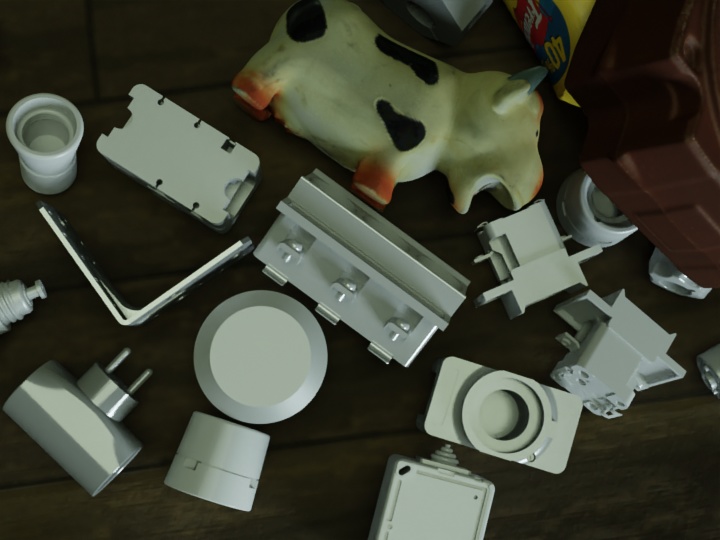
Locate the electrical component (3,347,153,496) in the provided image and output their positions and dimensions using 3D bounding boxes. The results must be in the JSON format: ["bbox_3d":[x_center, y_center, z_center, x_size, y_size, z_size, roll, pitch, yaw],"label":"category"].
[{"bbox_3d":[-0.163,0.083,0.661,0.077,0.043,0.079,44,83,1],"label":"electrical component"}]

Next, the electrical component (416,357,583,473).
[{"bbox_3d":[0.086,0.090,0.670,0.089,0.055,0.050,18,83,-2],"label":"electrical component"}]

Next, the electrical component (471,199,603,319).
[{"bbox_3d":[0.108,-0.008,0.689,0.081,0.042,0.063,-22,84,-6],"label":"electrical component"}]

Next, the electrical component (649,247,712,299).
[{"bbox_3d":[0.215,-0.016,0.696,0.043,0.043,0.062,25,81,-1],"label":"electrical component"}]

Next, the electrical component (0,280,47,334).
[{"bbox_3d":[-0.233,0.026,0.664,0.078,0.040,0.040,-22,86,-6],"label":"electrical component"}]

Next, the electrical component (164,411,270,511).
[{"bbox_3d":[-0.086,0.116,0.658,0.055,0.055,0.047,19,80,-2],"label":"electrical component"}]

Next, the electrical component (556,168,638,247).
[{"bbox_3d":[0.159,-0.045,0.693,0.055,0.047,0.055,0,84,-4],"label":"electrical component"}]

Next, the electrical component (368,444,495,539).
[{"bbox_3d":[0.041,0.153,0.658,0.062,0.061,0.096,15,83,-2],"label":"electrical component"}]

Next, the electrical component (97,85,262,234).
[{"bbox_3d":[-0.111,-0.067,0.674,0.089,0.055,0.050,32,84,0],"label":"electrical component"}]

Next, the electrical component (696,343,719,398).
[{"bbox_3d":[0.252,0.056,0.692,0.065,0.044,0.044,-29,87,-1],"label":"electrical component"}]

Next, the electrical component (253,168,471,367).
[{"bbox_3d":[0.000,0.000,0.669,0.121,0.078,0.063,36,105,1],"label":"electrical component"}]

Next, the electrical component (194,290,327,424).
[{"bbox_3d":[-0.061,0.054,0.666,0.080,0.051,0.080,0,84,-4],"label":"electrical component"}]

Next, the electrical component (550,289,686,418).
[{"bbox_3d":[0.156,0.054,0.675,0.081,0.042,0.063,39,67,-5],"label":"electrical component"}]

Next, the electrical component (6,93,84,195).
[{"bbox_3d":[-0.193,-0.074,0.664,0.044,0.065,0.044,5,68,-12],"label":"electrical component"}]
